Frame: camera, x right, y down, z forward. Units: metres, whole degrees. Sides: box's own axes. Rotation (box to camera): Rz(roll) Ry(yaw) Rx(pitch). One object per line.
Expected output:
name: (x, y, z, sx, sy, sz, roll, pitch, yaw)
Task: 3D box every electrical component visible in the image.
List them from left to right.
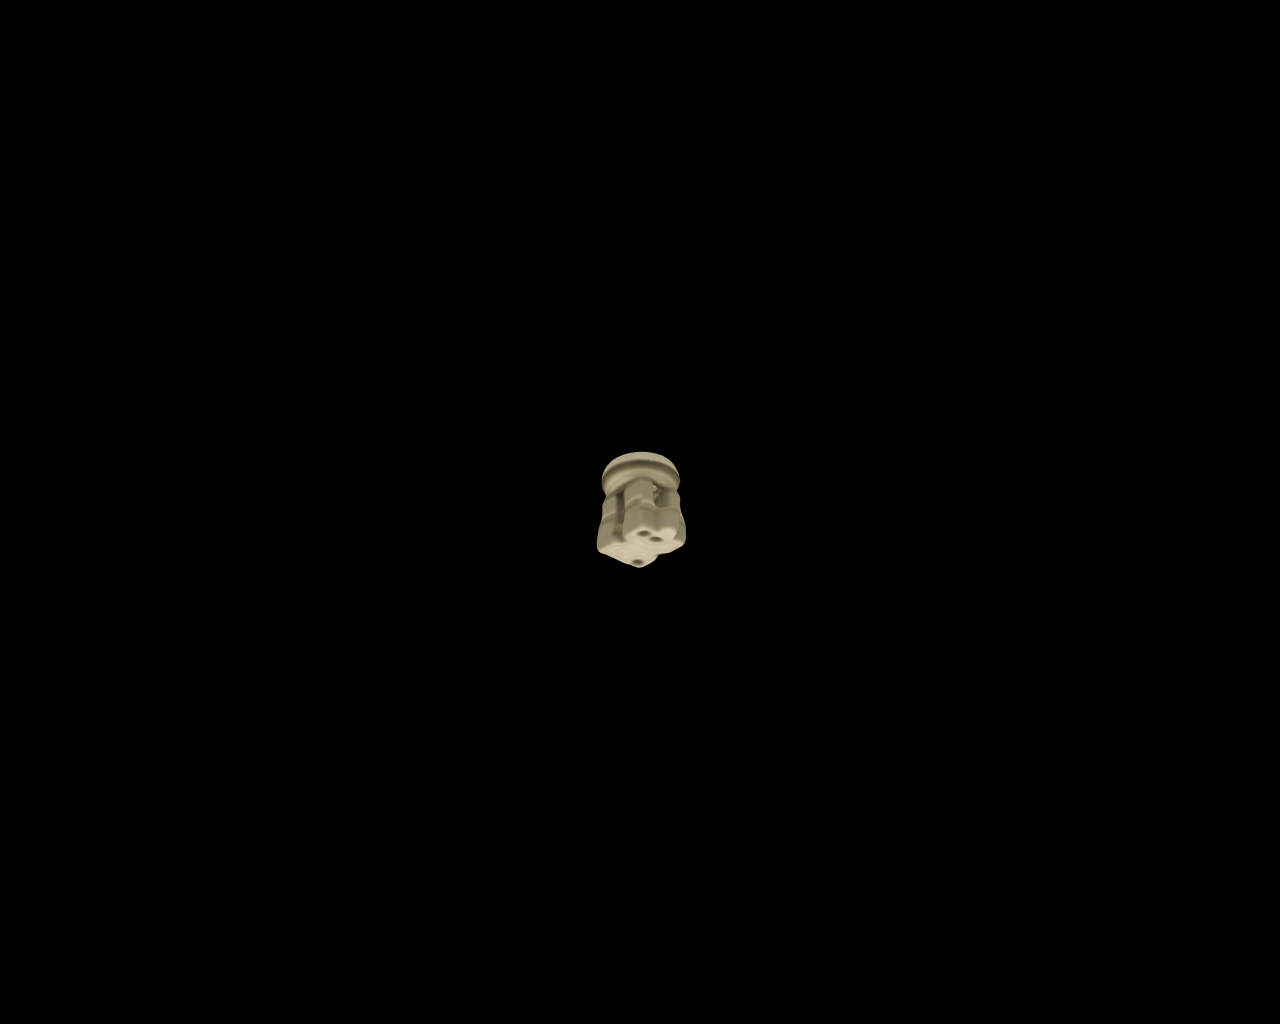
electrical component: (0.001, -0.003, 0.650, 0.048, 0.055, 0.066, 24, -38, -34)
